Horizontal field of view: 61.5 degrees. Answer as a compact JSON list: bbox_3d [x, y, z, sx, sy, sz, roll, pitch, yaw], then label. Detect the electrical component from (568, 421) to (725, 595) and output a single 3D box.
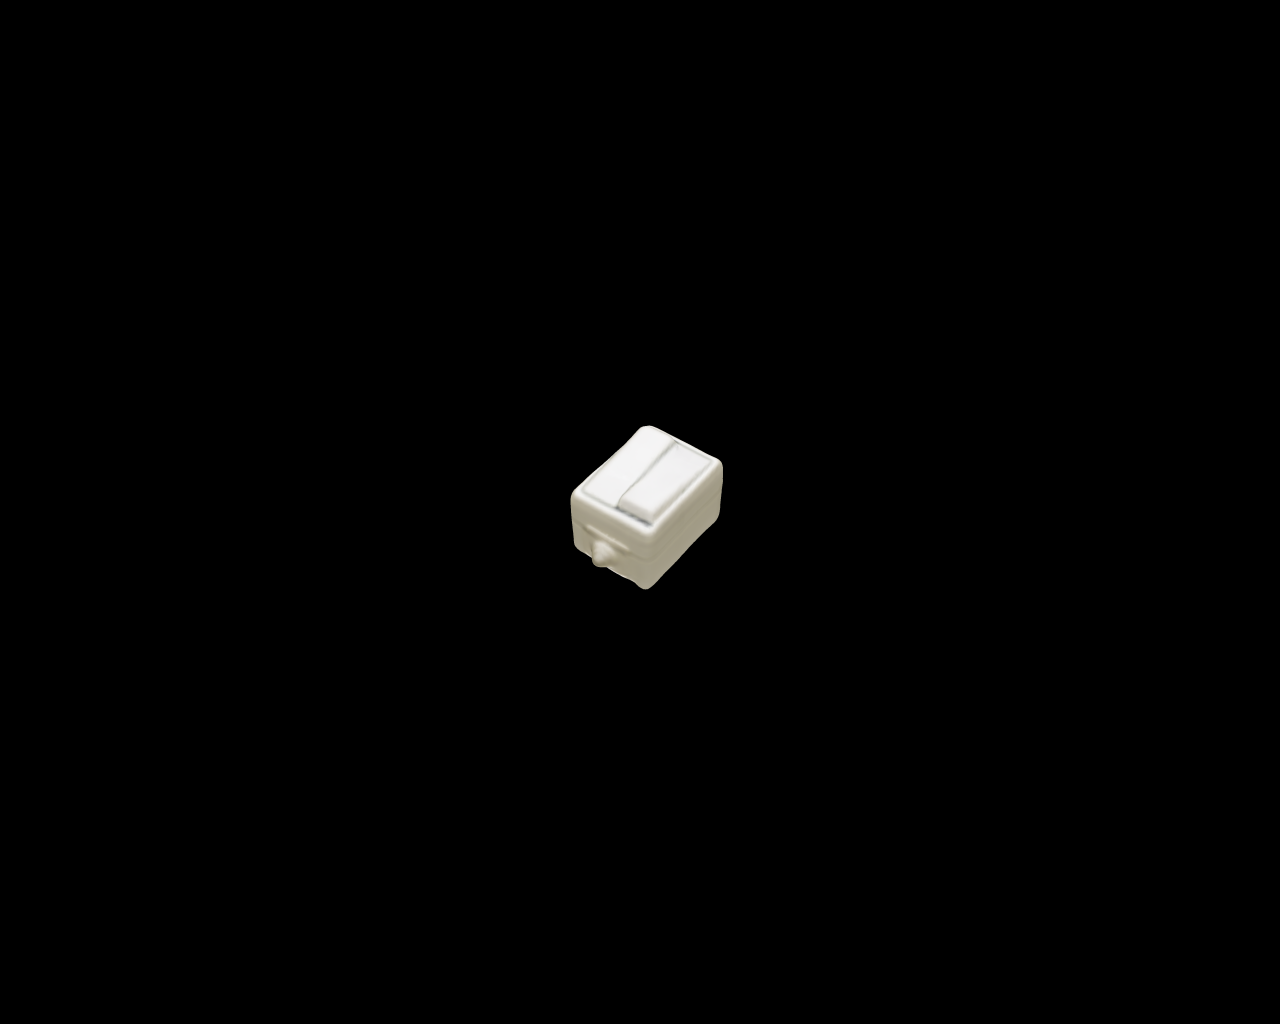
[{"bbox_3d":[0.001,-0.003,0.650,0.062,0.061,0.096,30,54,24],"label":"electrical component"}]
